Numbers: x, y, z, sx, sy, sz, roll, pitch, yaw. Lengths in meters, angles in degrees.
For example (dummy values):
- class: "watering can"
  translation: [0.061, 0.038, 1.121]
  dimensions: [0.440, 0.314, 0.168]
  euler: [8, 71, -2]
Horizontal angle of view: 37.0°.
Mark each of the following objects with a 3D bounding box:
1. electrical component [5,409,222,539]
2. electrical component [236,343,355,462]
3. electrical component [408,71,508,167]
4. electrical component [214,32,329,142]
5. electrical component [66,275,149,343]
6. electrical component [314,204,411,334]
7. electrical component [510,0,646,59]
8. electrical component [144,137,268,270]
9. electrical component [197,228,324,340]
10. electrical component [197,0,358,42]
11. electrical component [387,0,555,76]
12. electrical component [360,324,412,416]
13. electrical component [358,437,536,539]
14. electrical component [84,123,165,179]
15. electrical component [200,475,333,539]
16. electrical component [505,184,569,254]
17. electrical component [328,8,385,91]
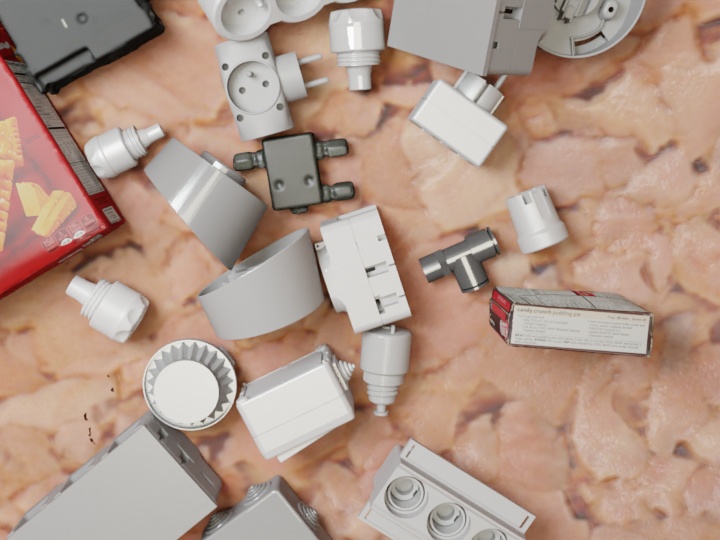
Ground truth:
- class: "electrical component"
  translation: [-0.199, 0.197, 0.881]
  dimensions: [0.150, 0.061, 0.089]
  euler: [-40, 98, 5]
- class: "electrical component"
  translation: [-0.043, 0.106, 0.870]
  dimensions: [0.096, 0.061, 0.061]
  euler: [-26, 99, 3]
- class: "electrical component"
  translation: [0.087, -0.131, 0.844]
  dimensions: [0.066, 0.047, 0.076]
  euler: [35, 97, -6]
- class: "electrical component"
  translation: [-0.065, -0.147, 0.839]
  dimensions: [0.079, 0.044, 0.077]
  euler: [-15, 99, 1]
- class: "electrical component"
  translation: [-0.205, 0.027, 0.864]
  dimensions: [0.062, 0.043, 0.043]
  euler: [31, 97, -5]
- class: "electrical component"
  translation: [0.000, 0.000, 0.860]
  dimensions: [0.056, 0.050, 0.089]
  euler: [-18, 99, 2]
- class: "electrical component"
  translation: [0.164, -0.212, 0.823]
  dimensions: [0.099, 0.064, 0.099]
  euler: [-1, 99, -4]
- class: "electrical component"
  translation: [-0.121, -0.054, 0.827]
  dimensions: [0.099, 0.099, 0.064]
  euler: [36, 90, -6]
- class: "electrical component"
  translation: [-0.077, 0.011, 0.837]
  dimensions: [0.099, 0.099, 0.064]
  euler: [-18, 105, 2]
- class: "electrical component"
  translation: [-0.060, -0.229, 0.819]
  dimensions: [0.138, 0.073, 0.052]
  euler: [-23, 142, -11]
- class: "electrical component"
  translation: [0.091, -0.244, 0.780]
  dimensions: [0.060, 0.105, 0.186]
  euler: [-7, 115, -39]
- class: "electrical component"
  translation: [0.020, 0.080, 0.879]
  dimensions: [0.040, 0.040, 0.078]
  euler: [4, 99, -2]
- class: "electrical component"
  translation: [0.070, 0.198, 0.887]
  dimensions: [0.121, 0.063, 0.078]
  euler: [33, 97, -6]
- class: "electrical component"
  translation: [-0.184, -0.098, 0.849]
  dimensions: [0.061, 0.035, 0.035]
  euler: [-26, 99, 0]
- class: "electrical component"
  translation: [-0.076, 0.232, 0.896]
  dimensions: [0.100, 0.048, 0.099]
  euler: [-37, 98, 5]
- class: "electrical component"
  translation: [0.141, -0.041, 0.863]
  dimensions: [0.040, 0.040, 0.046]
  euler: [-22, 94, 2]
- class: "electrical component"
  translation: [-0.002, -0.171, 0.837]
  dimensions: [0.043, 0.043, 0.062]
  euler: [-4, 101, -1]
